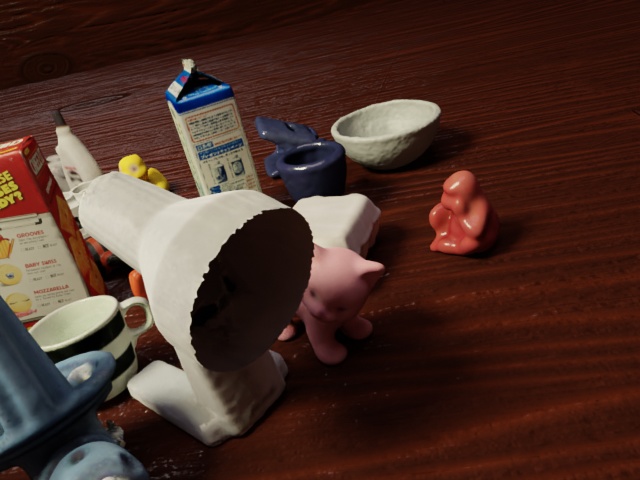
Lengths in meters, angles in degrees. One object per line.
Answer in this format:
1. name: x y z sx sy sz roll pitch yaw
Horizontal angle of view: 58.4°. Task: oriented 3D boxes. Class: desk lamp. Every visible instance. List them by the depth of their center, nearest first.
1. desk lamp: -0.096 0.052 0.443 0.202 0.214 0.118 11 37 39

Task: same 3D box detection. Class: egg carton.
1. egg carton: 0.006 0.002 0.641 0.107 0.069 0.150 -2 30 22

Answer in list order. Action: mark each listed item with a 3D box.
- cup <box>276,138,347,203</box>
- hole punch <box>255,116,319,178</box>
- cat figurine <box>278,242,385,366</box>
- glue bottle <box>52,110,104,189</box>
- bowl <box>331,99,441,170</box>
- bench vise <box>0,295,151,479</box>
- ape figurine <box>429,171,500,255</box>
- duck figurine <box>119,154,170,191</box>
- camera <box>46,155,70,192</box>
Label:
1. cup: -0.001 -0.078 0.764 0.091 0.095 0.118 -6 29 15
2. hole punch: -0.053 -0.167 0.954 0.101 0.091 0.108 -16 28 -4
3. cat figurine: 0.000 0.043 0.517 0.127 0.118 0.067 16 40 43
4. glue bottle: -0.418 -0.139 0.982 0.077 0.173 0.037 5 33 31
5. bowl: 0.104 -0.153 0.874 0.167 0.075 0.167 -11 28 6
6. bench vise: -0.174 0.103 0.377 0.206 0.220 0.122 4 33 30
7. ape figurine: 0.152 -0.031 0.610 0.076 0.092 0.077 -14 28 -1
8. duck figurine: -0.299 -0.101 0.951 0.077 0.086 0.104 -5 29 17
9. camera: -0.532 -0.115 1.066 0.143 0.101 0.136 -24 30 -18
